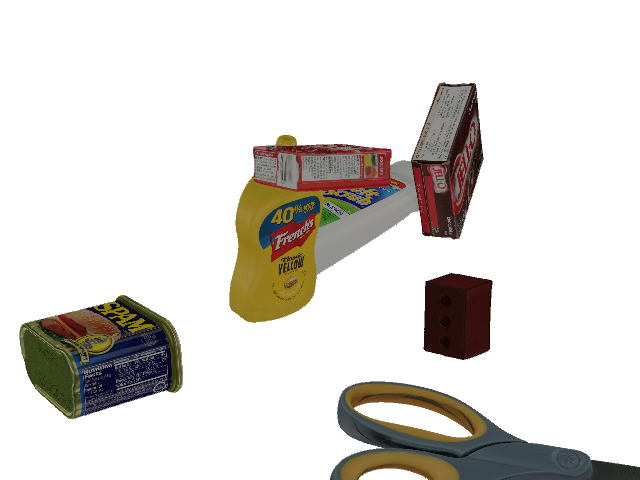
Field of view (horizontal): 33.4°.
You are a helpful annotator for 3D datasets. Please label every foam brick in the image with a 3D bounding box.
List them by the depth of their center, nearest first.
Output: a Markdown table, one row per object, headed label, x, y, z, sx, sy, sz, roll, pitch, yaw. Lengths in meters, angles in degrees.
| label | x | y | z | sx | sy | sz | roll | pitch | yaw |
| --- | --- | --- | --- | --- | --- | --- | --- | --- | --- |
| foam brick | 0.143 | 0.078 | 1.110 | 0.053 | 0.078 | 0.051 | 10 | 17 | 39 |

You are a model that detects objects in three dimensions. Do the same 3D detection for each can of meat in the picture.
| label | x | y | z | sx | sy | sz | roll | pitch | yaw |
| --- | --- | --- | --- | --- | --- | --- | --- | --- | --- |
| can of meat | -0.163 | 0.085 | 0.785 | 0.083 | 0.057 | 0.102 | -14 | 21 | -34 |

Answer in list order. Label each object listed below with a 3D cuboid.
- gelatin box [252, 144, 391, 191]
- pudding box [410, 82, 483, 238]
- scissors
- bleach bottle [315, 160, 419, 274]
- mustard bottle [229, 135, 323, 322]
| label | x | y | z | sx | sy | sz | roll | pitch | yaw |
| --- | --- | --- | --- | --- | --- | --- | --- | --- | --- |
| gelatin box | 0.000 | -0.054 | 0.772 | 0.073 | 0.030 | 0.089 | -4 | 9 | -23 |
| pudding box | 0.114 | -0.072 | 0.945 | 0.039 | 0.113 | 0.090 | 4 | -44 | 18 |
| scissors | 0.092 | 0.107 | 0.452 | 0.202 | 0.016 | 0.096 | 16 | 33 | 24 |
| bleach bottle | 0.047 | -0.043 | 1.324 | 0.250 | 0.068 | 0.103 | -30 | 44 | -35 |
| mustard bottle | -0.041 | -0.015 | 1.070 | 0.096 | 0.192 | 0.058 | -18 | 37 | -36 |
